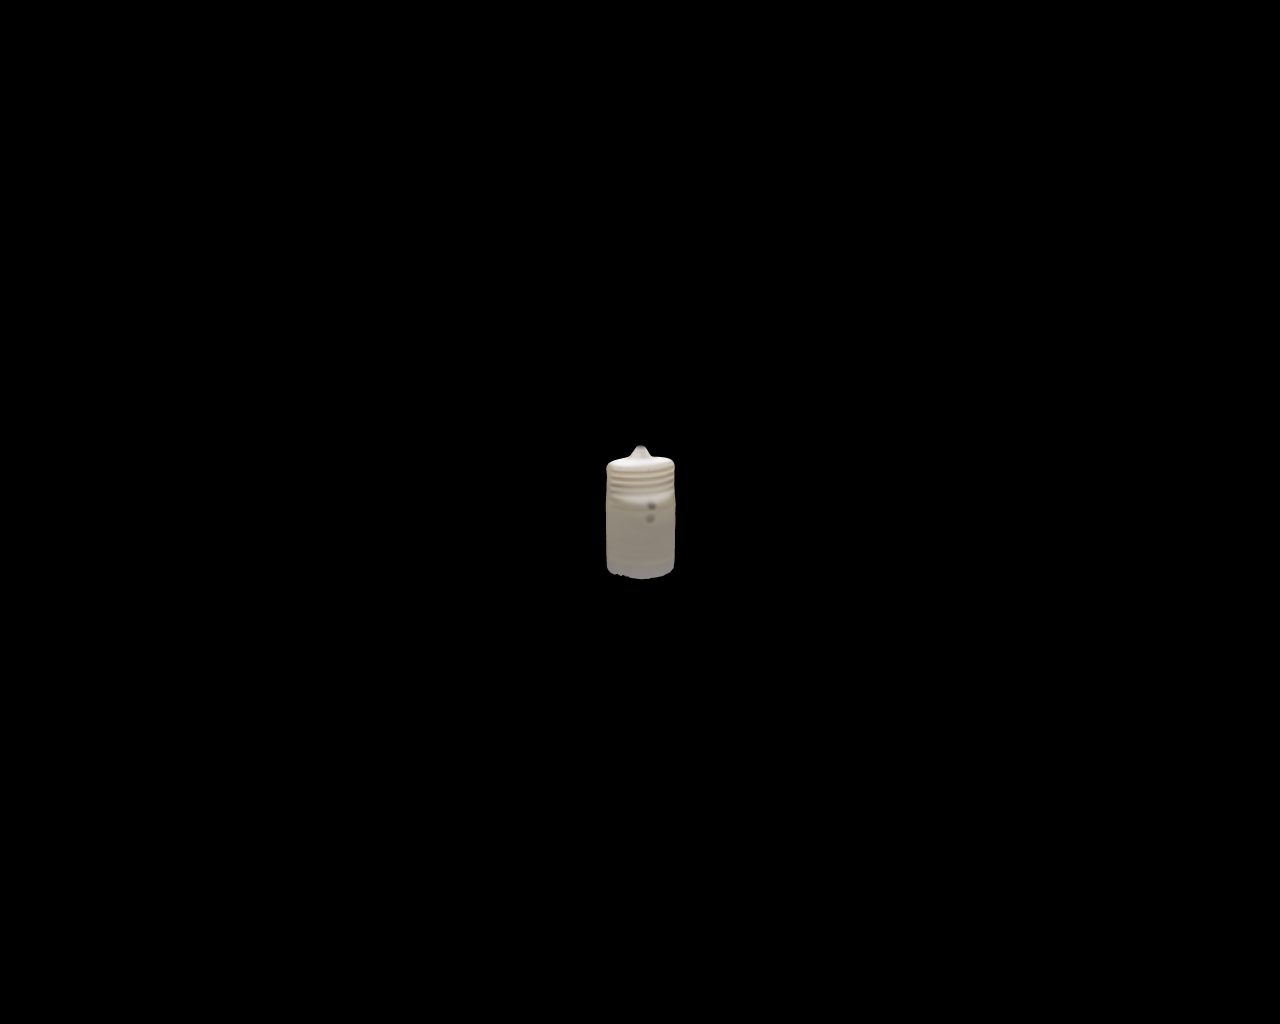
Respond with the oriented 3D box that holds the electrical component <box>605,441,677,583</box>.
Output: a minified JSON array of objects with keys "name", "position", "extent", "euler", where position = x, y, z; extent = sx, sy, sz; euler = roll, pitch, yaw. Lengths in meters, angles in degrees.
[{"name":"electrical component","position":[0.001,-0.003,0.650],"extent":[0.043,0.080,0.043],"euler":[0,16,0]}]
